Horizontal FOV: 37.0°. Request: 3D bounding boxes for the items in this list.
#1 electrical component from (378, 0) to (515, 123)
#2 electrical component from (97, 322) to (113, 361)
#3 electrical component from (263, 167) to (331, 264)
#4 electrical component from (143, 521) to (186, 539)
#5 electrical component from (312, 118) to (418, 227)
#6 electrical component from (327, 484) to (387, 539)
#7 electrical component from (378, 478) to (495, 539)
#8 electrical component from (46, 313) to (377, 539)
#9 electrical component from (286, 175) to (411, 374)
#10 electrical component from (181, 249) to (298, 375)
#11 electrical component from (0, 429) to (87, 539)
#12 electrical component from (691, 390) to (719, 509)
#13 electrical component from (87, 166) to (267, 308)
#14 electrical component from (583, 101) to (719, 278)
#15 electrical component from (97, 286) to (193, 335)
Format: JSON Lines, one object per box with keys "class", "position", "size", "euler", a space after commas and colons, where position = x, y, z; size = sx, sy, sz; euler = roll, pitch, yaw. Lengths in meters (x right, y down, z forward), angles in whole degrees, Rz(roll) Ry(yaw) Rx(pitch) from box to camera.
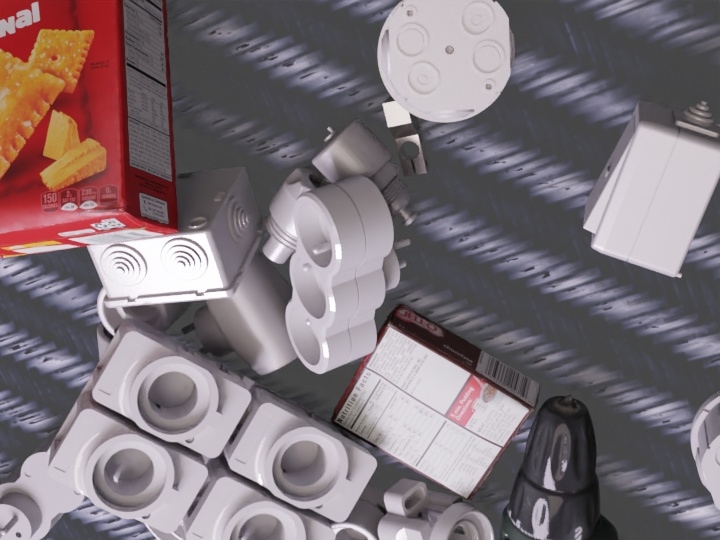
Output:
{"class": "electrical component", "position": [0.050, -0.126, 0.622], "size": [0.080, 0.051, 0.080], "euler": [0, 98, 1]}
{"class": "electrical component", "position": [-0.168, 0.070, 0.766], "size": [0.044, 0.044, 0.065], "euler": [18, 118, 6]}
{"class": "electrical component", "position": [-0.040, -0.032, 0.693], "size": [0.043, 0.043, 0.062], "euler": [36, 116, -2]}
{"class": "electrical component", "position": [-0.112, 0.164, 0.788], "size": [0.099, 0.064, 0.099], "euler": [12, 125, 18]}
{"class": "electrical component", "position": [0.006, -0.059, 0.673], "size": [0.078, 0.040, 0.040], "euler": [46, 114, -7]}
{"class": "electrical component", "position": [-0.003, 0.188, 0.766], "size": [0.055, 0.047, 0.055], "euler": [5, 112, 12]}
{"class": "electrical component", "position": [0.054, 0.184, 0.733], "size": [0.057, 0.058, 0.078], "euler": [0, 113, 47]}
{"class": "electrical component", "position": [-0.095, 0.123, 0.703], "size": [0.186, 0.060, 0.105], "euler": [30, 90, -16]}
{"class": "electrical component", "position": [0.000, 0.000, 0.670], "size": [0.052, 0.074, 0.138], "euler": [49, 147, 35]}
{"class": "electrical component", "position": [-0.085, 0.034, 0.729], "size": [0.079, 0.044, 0.077], "euler": [-27, 102, 22]}
{"class": "electrical component", "position": [-0.256, 0.183, 0.812], "size": [0.052, 0.073, 0.138], "euler": [46, 114, -6]}
{"class": "electrical component", "position": [0.250, 0.115, 0.674], "size": [0.080, 0.051, 0.080], "euler": [5, 112, 12]}
{"class": "electrical component", "position": [-0.116, -0.023, 0.686], "size": [0.100, 0.099, 0.048], "euler": [-5, 122, 16]}
{"class": "electrical component", "position": [0.172, -0.055, 0.622], "size": [0.061, 0.061, 0.096], "euler": [19, 114, 6]}
{"class": "electrical component", "position": [-0.147, 0.019, 0.735], "size": [0.055, 0.047, 0.055], "euler": [5, 114, 11]}
